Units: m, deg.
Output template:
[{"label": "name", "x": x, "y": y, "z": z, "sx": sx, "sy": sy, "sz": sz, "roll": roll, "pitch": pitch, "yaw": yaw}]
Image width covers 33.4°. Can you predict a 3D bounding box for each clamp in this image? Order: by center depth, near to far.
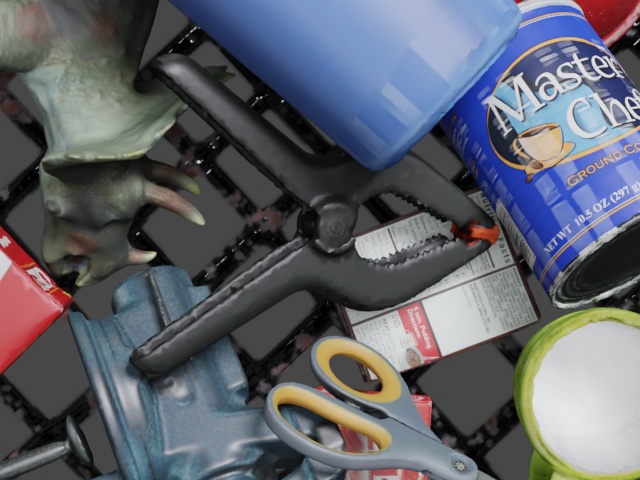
[{"label": "clamp", "x": -0.004, "y": 0.001, "z": 0.577, "sx": 0.209, "sy": 0.036, "sz": 0.164, "roll": 10, "pitch": 96, "yaw": -21}]

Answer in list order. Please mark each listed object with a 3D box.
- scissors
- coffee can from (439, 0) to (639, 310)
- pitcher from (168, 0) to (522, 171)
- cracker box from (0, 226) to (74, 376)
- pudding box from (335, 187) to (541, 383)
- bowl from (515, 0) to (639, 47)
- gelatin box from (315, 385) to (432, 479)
[{"label": "scissors", "x": 0.067, "y": 0.108, "z": 0.578, "sx": 0.201, "sy": 0.096, "sz": 0.016, "roll": 19, "pitch": 128, "yaw": -7}, {"label": "coffee can", "x": 0.136, "y": -0.048, "z": 0.587, "sx": 0.103, "sy": 0.102, "sz": 0.140, "roll": -29, "pitch": 66, "yaw": 2}, {"label": "pitcher", "x": -0.015, "y": -0.158, "z": 0.528, "sx": 0.243, "sy": 0.145, "sz": 0.149, "roll": 43, "pitch": 101, "yaw": -1}, {"label": "cracker box", "x": -0.265, "y": 0.016, "z": 0.567, "sx": 0.164, "sy": 0.072, "sz": 0.213, "roll": -45, "pitch": 96, "yaw": -2}, {"label": "pudding box", "x": 0.064, "y": 0.027, "z": 0.644, "sx": 0.113, "sy": 0.039, "sz": 0.090, "roll": -20, "pitch": 86, "yaw": -1}, {"label": "bowl", "x": 0.131, "y": -0.185, "z": 0.635, "sx": 0.162, "sy": 0.055, "sz": 0.162, "roll": 0, "pitch": 89, "yaw": 2}, {"label": "gelatin box", "x": 0.028, "y": 0.136, "z": 0.648, "sx": 0.073, "sy": 0.030, "sz": 0.089, "roll": 5, "pitch": 90, "yaw": 3}]
